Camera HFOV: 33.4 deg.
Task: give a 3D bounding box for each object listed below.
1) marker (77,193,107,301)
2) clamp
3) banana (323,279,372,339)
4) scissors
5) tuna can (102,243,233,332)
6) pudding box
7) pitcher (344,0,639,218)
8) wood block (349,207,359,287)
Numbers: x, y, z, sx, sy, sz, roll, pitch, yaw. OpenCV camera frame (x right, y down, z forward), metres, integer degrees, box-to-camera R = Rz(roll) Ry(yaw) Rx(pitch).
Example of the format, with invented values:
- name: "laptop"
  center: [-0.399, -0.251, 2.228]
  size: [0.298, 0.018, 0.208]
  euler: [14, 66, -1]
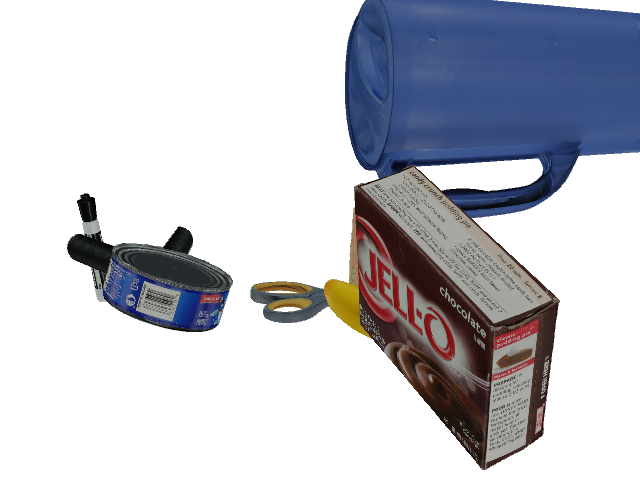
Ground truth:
- name: "marker"
  center: [-0.242, 0.008, 1.147]
  size: [0.020, 0.121, 0.020]
  euler: [-6, 21, 2]
- name: "clamp"
  center: [-0.144, 0.025, 0.968]
  size: [0.120, 0.039, 0.172]
  euler: [-15, 31, -30]
- name: "banana"
  center: [0.078, 0.074, 0.928]
  size: [0.198, 0.037, 0.069]
  euler: [16, 14, 26]
- name: "scissors"
  center: [0.020, 0.069, 1.184]
  size: [0.202, 0.016, 0.096]
  euler: [3, 22, 3]
- name: "tuna can"
  center: [-0.106, 0.032, 0.738]
  size: [0.086, 0.034, 0.086]
  euler: [17, 11, -4]
- name: "pudding box"
  center: [0.058, 0.033, 0.486]
  size: [0.039, 0.090, 0.114]
  euler: [-24, 44, -20]
- name: "pitcher"
  center: [0.146, -0.110, 0.812]
  size: [0.242, 0.149, 0.145]
  euler: [-1, 29, -13]
- name: "wood block"
  center: [0.089, 0.034, 1.555]
  size: [0.091, 0.090, 0.206]
  euler: [4, 25, 0]
